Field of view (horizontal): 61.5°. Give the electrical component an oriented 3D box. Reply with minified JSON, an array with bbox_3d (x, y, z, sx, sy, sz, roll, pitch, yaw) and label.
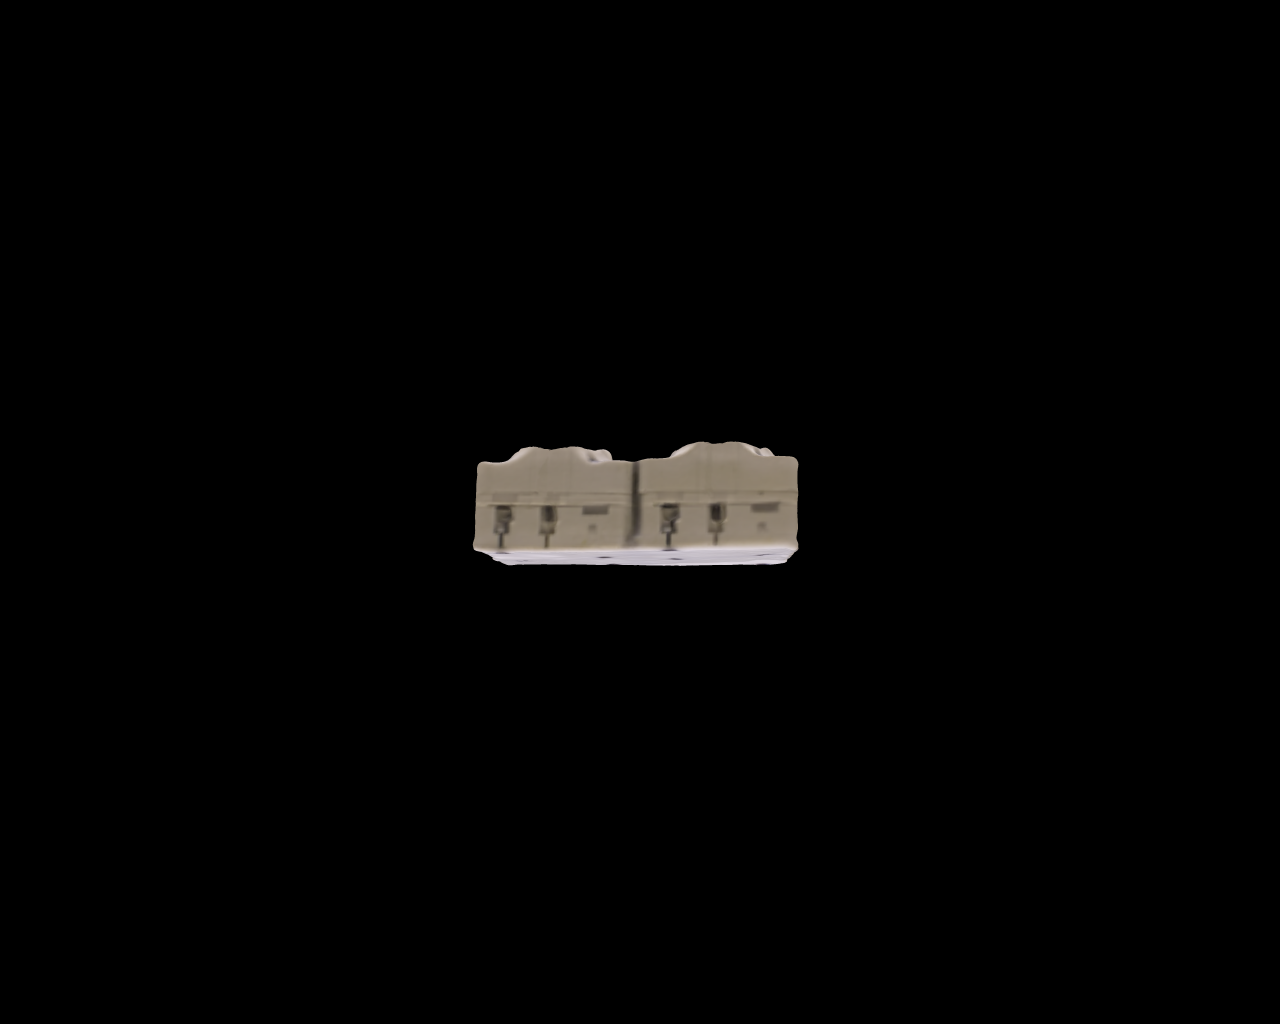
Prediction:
[{"bbox_3d":[0.001,-0.003,0.650,0.186,0.060,0.105,-1,-7,5],"label":"electrical component"}]
